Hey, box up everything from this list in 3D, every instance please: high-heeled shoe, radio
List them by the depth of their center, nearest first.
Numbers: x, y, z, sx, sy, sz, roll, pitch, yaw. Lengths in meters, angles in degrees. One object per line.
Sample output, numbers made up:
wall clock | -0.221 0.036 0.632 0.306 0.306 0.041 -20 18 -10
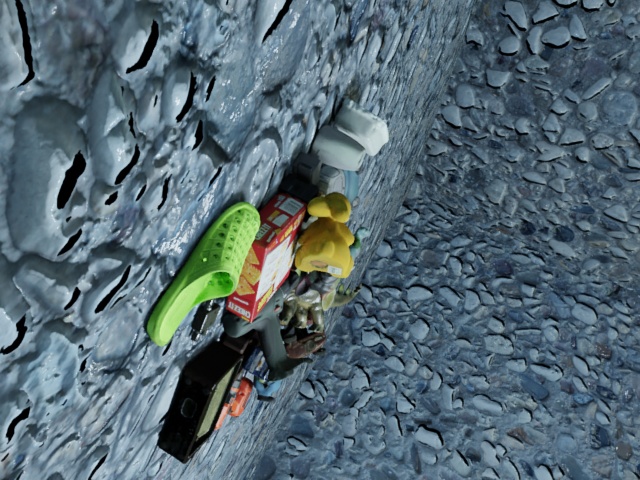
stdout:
radio | -0.246 0.334 1.107 0.229 0.073 0.131 -68 169 19
high-heeled shoe | -0.054 0.190 1.489 0.248 0.145 0.086 -65 170 17

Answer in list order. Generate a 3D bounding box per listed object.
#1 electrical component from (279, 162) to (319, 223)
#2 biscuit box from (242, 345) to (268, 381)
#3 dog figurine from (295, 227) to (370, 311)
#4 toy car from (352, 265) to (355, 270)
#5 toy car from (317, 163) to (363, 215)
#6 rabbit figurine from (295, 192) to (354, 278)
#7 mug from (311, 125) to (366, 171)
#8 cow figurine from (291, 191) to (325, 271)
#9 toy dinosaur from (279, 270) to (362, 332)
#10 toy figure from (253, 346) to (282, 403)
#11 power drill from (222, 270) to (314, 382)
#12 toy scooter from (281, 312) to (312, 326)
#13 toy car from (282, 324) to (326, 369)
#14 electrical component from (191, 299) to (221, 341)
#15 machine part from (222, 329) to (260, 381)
electrical component | -0.041 -0.097 1.080 0.048 0.075 0.119 -57 171 -33
biscuit box | -0.139 0.304 1.308 0.063 0.059 0.202 -61 173 -15
dog figurine | 0.016 0.057 1.261 0.219 0.108 0.191 -63 -172 -22
toy car | 0.011 0.089 1.570 0.202 0.073 0.056 -24 -165 -23
toy car | 0.036 -0.132 1.302 0.103 0.109 0.161 -27 136 -44
rabbit figurine | 0.014 -0.029 1.097 0.162 0.122 0.173 76 27 -60
mug | 0.047 -0.197 1.182 0.109 0.107 0.080 -38 154 -62
cow figurine | -0.037 -0.037 1.211 0.127 0.085 0.194 -56 170 -44
toy dinosaur | -0.019 0.139 1.411 0.471 0.105 0.198 24 79 -56
toy figure | -0.143 0.343 1.451 0.082 0.089 0.180 -26 -127 60
power drill | -0.090 0.190 1.175 0.086 0.207 0.232 -17 -176 43
toy scooter | -0.071 0.230 1.630 0.184 0.135 0.075 143 -62 -76
toy car | -0.036 0.283 1.445 0.202 0.053 0.089 -7 95 -55
electrical component | -0.207 0.139 0.984 0.094 0.021 0.063 -67 169 14
machine part | -0.187 0.247 1.233 0.179 0.056 0.179 -60 171 -16
